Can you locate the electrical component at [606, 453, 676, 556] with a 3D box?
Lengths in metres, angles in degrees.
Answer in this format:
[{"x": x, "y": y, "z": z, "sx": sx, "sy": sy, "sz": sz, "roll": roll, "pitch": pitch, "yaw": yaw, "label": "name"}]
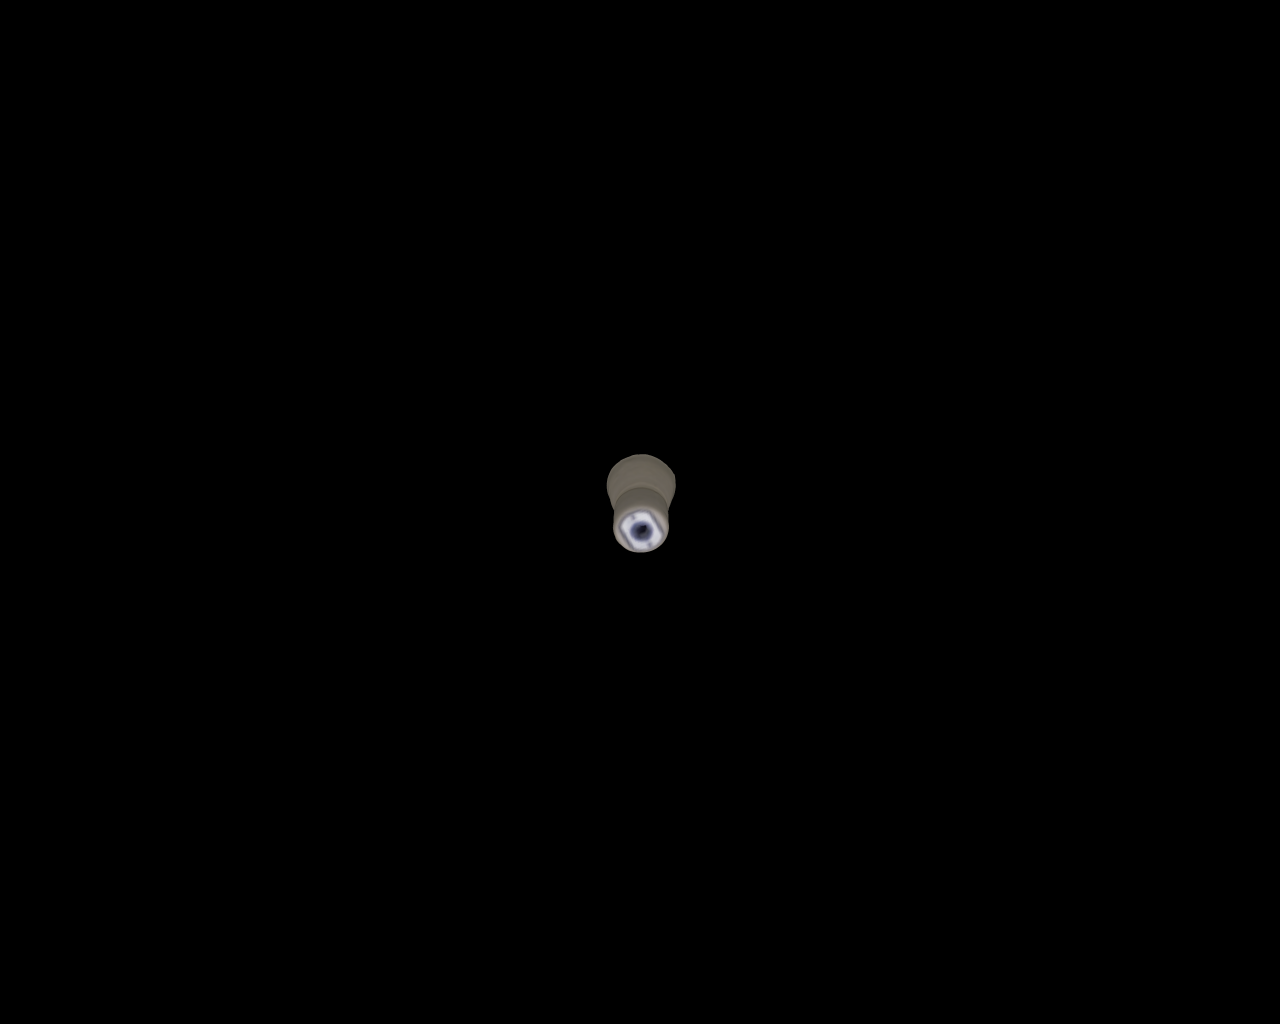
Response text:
[{"x": 0.001, "y": -0.003, "z": 0.650, "sx": 0.044, "sy": 0.044, "sz": 0.065, "roll": 0, "pitch": 27, "yaw": 0, "label": "electrical component"}]
